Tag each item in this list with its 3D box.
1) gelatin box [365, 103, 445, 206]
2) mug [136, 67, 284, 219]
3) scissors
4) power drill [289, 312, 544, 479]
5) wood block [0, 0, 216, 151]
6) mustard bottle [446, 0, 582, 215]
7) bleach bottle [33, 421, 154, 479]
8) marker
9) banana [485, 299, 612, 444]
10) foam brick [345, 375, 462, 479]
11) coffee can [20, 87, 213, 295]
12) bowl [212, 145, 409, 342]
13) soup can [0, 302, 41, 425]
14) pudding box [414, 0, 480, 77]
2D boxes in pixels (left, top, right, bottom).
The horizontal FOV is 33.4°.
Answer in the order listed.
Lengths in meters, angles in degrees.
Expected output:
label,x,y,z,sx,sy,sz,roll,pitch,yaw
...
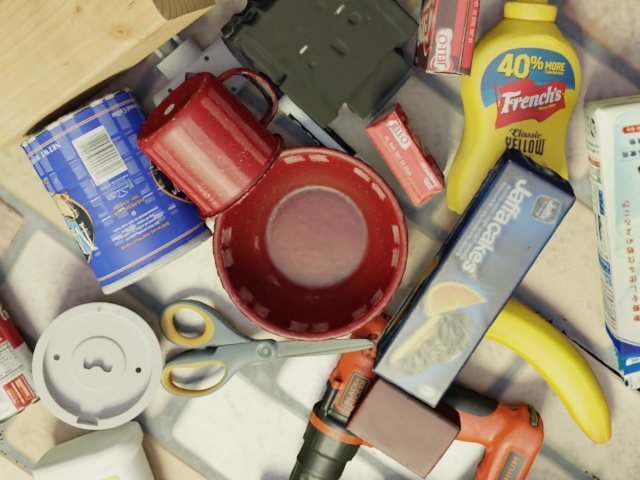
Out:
label,x,y,z,sx,sy,sz,roll,pitch,yaw
gelatin box,0.070,-0.071,0.857,0.030,0.089,0.073,-32,96,11
mug,-0.081,-0.086,0.838,0.081,0.093,0.117,45,77,-22
scissors,-0.058,0.079,0.916,0.202,0.016,0.096,-22,90,21
power drill,0.083,0.175,0.918,0.187,0.057,0.184,24,102,1
wood block,-0.199,-0.161,0.839,0.206,0.090,0.090,-30,96,27
mustard bottle,0.159,-0.112,0.854,0.096,0.058,0.192,3,101,-11
bleach bottle,-0.167,0.297,0.966,0.102,0.068,0.251,-19,101,8
marker,-0.008,-0.098,0.895,0.121,0.020,0.020,44,102,-3
banana,0.174,0.097,0.902,0.197,0.037,0.069,31,94,-5
foam brick,0.068,0.146,0.862,0.078,0.053,0.051,32,98,4
coffee can,-0.166,-0.040,0.880,0.103,0.102,0.140,-28,97,10
bowl,-0.006,0.001,0.892,0.162,0.055,0.162,1,96,7
soup can,-0.290,0.106,0.939,0.068,0.068,0.102,-28,97,10
pudding box,0.099,-0.174,0.822,0.039,0.113,0.090,8,101,1
